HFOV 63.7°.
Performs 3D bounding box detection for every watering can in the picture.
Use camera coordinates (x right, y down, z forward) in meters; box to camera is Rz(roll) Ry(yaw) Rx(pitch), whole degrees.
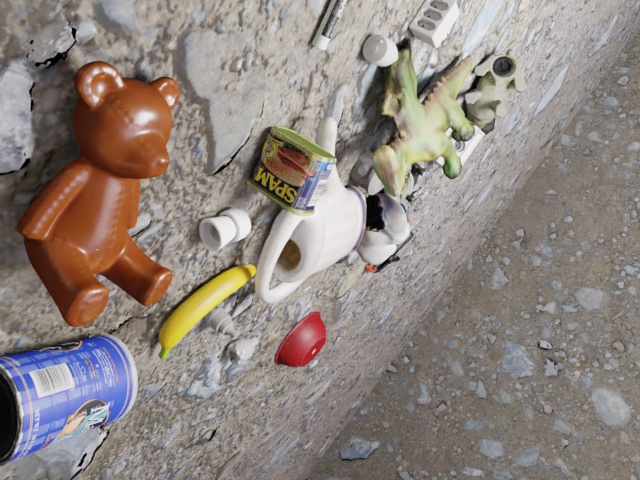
[{"bbox_3d":[0.003,-0.042,0.830,0.226,0.105,0.341,-21,-38,-54],"label":"watering can"}]

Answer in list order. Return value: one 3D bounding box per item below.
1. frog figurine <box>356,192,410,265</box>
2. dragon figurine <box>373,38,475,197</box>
[{"bbox_3d":[0.118,-0.018,1.046,0.156,0.137,0.125,54,-136,-47],"label":"frog figurine"},{"bbox_3d":[0.182,-0.238,0.889,0.238,0.122,0.417,51,-126,-53],"label":"dragon figurine"}]
